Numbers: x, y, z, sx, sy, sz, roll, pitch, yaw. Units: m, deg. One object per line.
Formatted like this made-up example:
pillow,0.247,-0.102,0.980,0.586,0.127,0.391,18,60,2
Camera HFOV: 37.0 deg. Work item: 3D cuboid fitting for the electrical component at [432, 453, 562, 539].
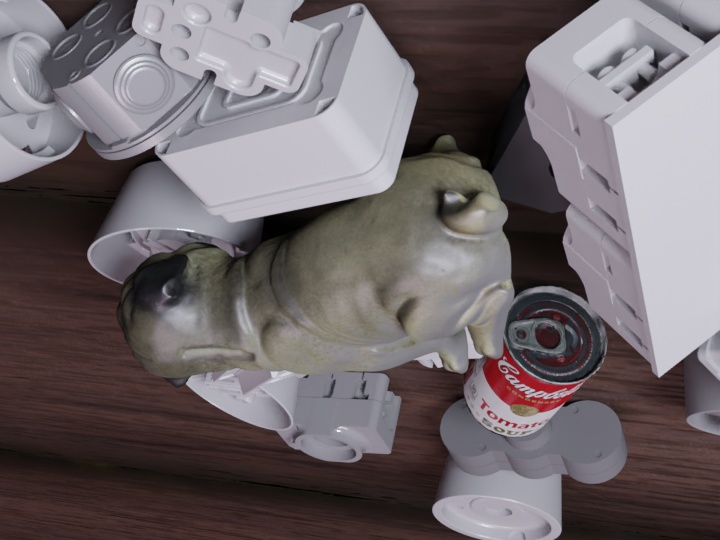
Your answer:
electrical component,0.119,0.184,0.912,0.108,0.060,0.108,10,149,6

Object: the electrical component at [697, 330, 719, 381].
electrical component,0.233,0.029,0.580,0.048,0.099,0.100,-2,148,47

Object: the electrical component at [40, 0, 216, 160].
electrical component,-0.112,-0.097,0.526,0.080,0.080,0.051,-10,136,34

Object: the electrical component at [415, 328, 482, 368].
electrical component,0.047,0.040,0.718,0.083,0.047,0.075,-4,145,26

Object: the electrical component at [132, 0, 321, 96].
electrical component,-0.055,-0.121,0.486,0.078,0.057,0.058,20,149,-11

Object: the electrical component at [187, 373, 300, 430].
electrical component,-0.091,0.077,0.816,0.099,0.064,0.099,10,149,6

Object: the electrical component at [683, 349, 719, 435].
electrical component,0.262,0.077,0.703,0.099,0.064,0.099,9,162,3

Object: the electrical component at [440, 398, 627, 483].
electrical component,0.127,0.120,0.812,0.138,0.052,0.073,0,146,22

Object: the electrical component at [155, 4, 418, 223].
electrical component,-0.035,-0.074,0.534,0.113,0.078,0.057,-9,140,33

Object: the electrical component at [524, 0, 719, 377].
electrical component,0.142,-0.048,0.470,0.060,0.105,0.186,49,172,38

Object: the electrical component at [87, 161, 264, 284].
electrical component,-0.110,-0.020,0.664,0.099,0.064,0.099,10,149,6

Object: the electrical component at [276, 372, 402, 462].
electrical component,-0.019,0.118,0.862,0.089,0.055,0.050,0,146,22

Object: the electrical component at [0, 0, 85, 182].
electrical component,-0.187,-0.095,0.546,0.064,0.099,0.099,-11,142,24

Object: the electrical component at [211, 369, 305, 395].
electrical component,-0.056,0.041,0.709,0.079,0.063,0.121,-16,173,-17
